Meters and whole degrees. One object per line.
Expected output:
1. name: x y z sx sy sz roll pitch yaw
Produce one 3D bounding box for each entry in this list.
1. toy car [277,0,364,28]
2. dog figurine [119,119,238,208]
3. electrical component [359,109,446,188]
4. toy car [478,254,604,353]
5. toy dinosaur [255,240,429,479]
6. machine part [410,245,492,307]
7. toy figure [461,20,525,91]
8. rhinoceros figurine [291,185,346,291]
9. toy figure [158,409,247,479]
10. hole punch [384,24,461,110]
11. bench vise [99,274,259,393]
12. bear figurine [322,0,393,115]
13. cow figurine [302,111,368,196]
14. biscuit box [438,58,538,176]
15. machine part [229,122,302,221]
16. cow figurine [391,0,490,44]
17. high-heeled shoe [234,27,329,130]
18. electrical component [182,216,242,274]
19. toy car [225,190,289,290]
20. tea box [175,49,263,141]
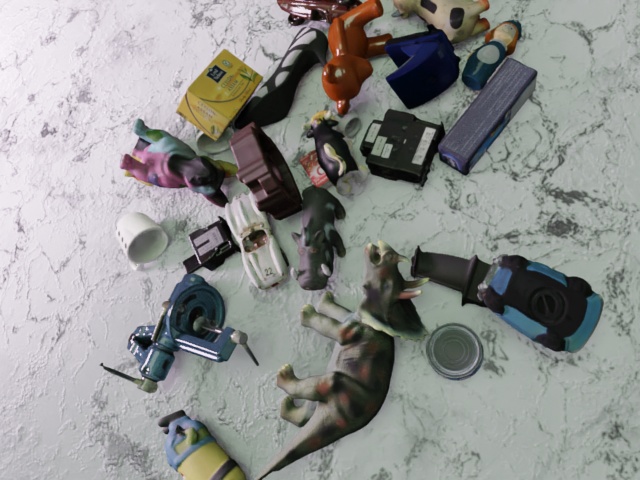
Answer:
1. toy car: -0.003 -0.464 1.086 0.202 0.089 0.053 16 74 21
2. dog figurine: -0.272 -0.138 1.062 0.219 0.191 0.108 23 82 -9
3. electrical component: 0.141 -0.166 0.953 0.134 0.058 0.115 21 77 23
4. toy car: 0.310 0.092 0.781 0.162 0.103 0.109 26 84 14
5. toy dinosaur: 0.046 0.204 0.830 0.192 0.131 0.404 15 83 23
6. machine part: 0.211 0.055 0.864 0.139 0.039 0.084 20 84 22
7. toy figure: 0.314 -0.336 0.957 0.064 0.058 0.154 38 84 -13
8. rhinoceros figurine: -0.002 -0.003 0.915 0.073 0.112 0.190 -3 63 15
9. toy figure: -0.192 0.355 0.871 0.089 0.082 0.180 -42 62 3
10. hole punch: 0.181 -0.300 0.950 0.116 0.142 0.092 -6 68 31
11. bench vise: -0.222 0.165 0.914 0.241 0.128 0.223 6 53 39
12. bear figurine: 0.067 -0.333 0.980 0.132 0.120 0.196 -14 46 17
13. cow figurine: 0.015 -0.167 0.939 0.068 0.098 0.167 -31 67 13
14. biscuit box: 0.285 -0.209 0.919 0.063 0.059 0.202 38 86 24
15. machine part: -0.095 -0.119 0.956 0.056 0.179 0.179 -27 65 12
16. cow figurine: 0.215 -0.442 1.011 0.127 0.085 0.195 -30 62 -2
17. high-heeled shoe: -0.086 -0.330 1.077 0.249 0.086 0.145 -30 60 3
18. electrical component: -0.215 0.017 1.014 0.119 0.047 0.075 -28 65 6
19. toy car: -0.117 -0.004 0.983 0.073 0.056 0.202 -28 66 8
20. tea box: -0.189 -0.279 1.027 0.098 0.068 0.170 34 47 -14
